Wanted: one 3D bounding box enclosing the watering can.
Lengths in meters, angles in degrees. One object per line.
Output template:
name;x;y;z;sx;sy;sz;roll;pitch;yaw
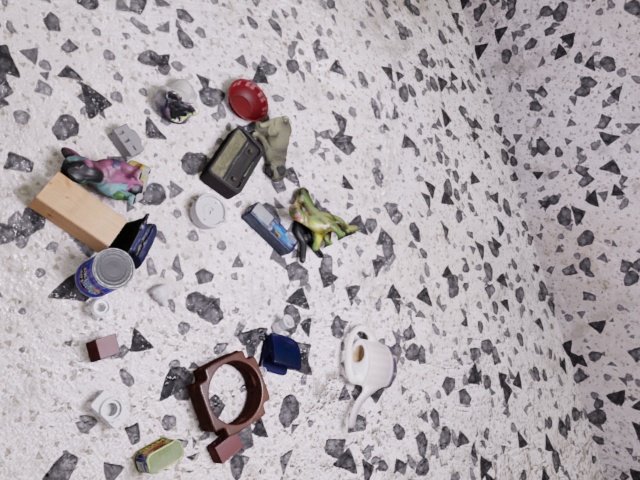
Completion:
watering can;0.170;0.475;1.799;0.223;0.103;0.354;21;61;-36

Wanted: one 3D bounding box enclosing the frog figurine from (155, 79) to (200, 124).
frog figurine;-0.450;-0.442;1.618;0.137;0.120;0.163;12;32;-29

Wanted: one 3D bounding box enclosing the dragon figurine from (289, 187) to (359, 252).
dragon figurine;0.006;-0.094;1.860;0.243;0.121;0.414;58;24;3
